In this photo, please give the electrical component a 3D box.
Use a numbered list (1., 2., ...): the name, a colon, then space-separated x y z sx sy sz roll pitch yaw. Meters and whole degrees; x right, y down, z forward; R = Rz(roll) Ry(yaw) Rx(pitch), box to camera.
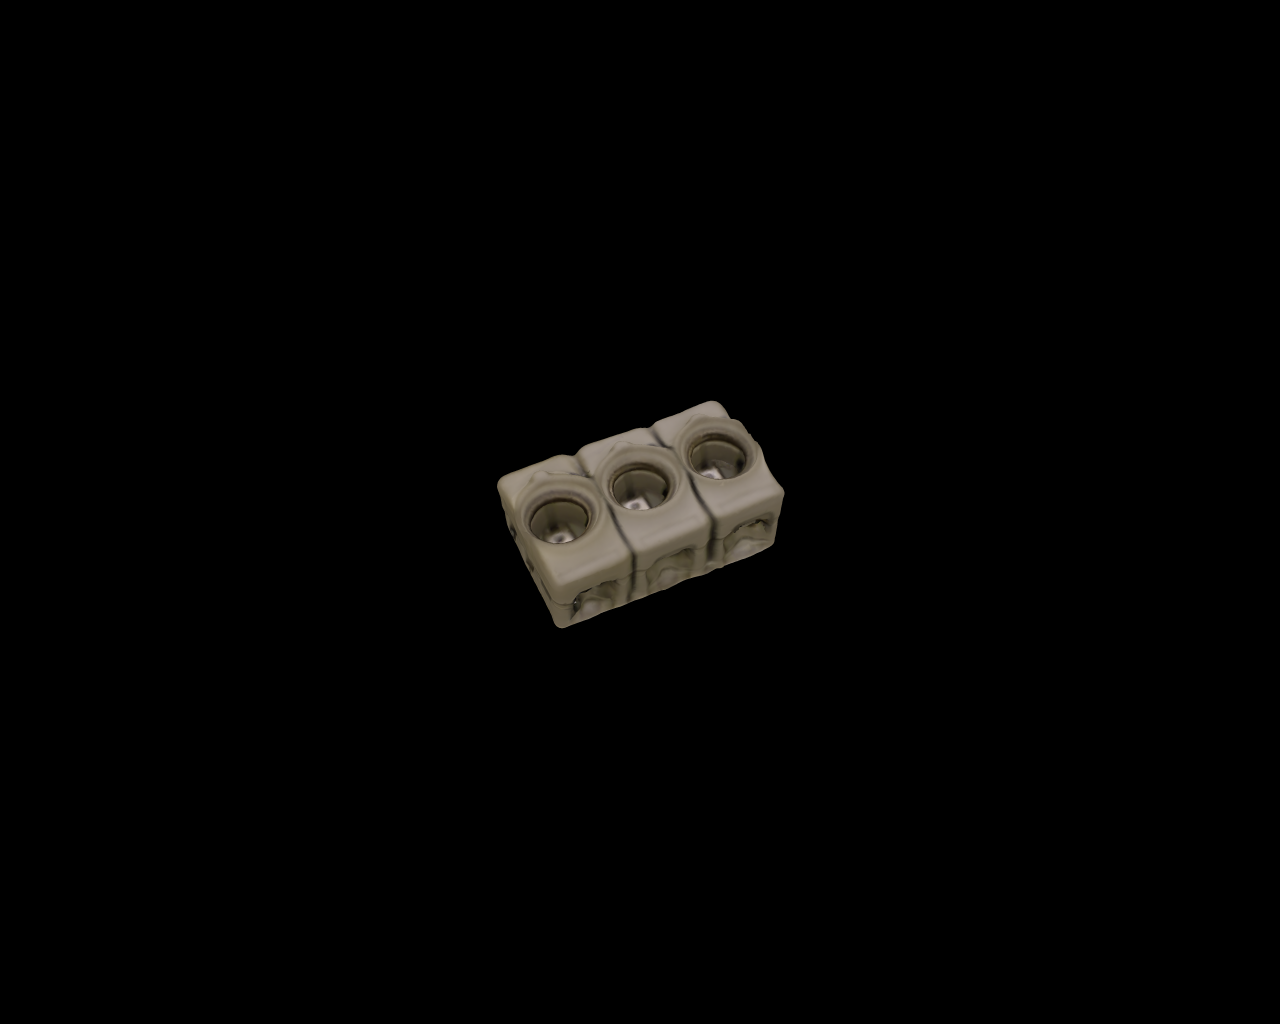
1. electrical component: 0.001 -0.003 0.650 0.150 0.089 0.061 -21 -34 -15
